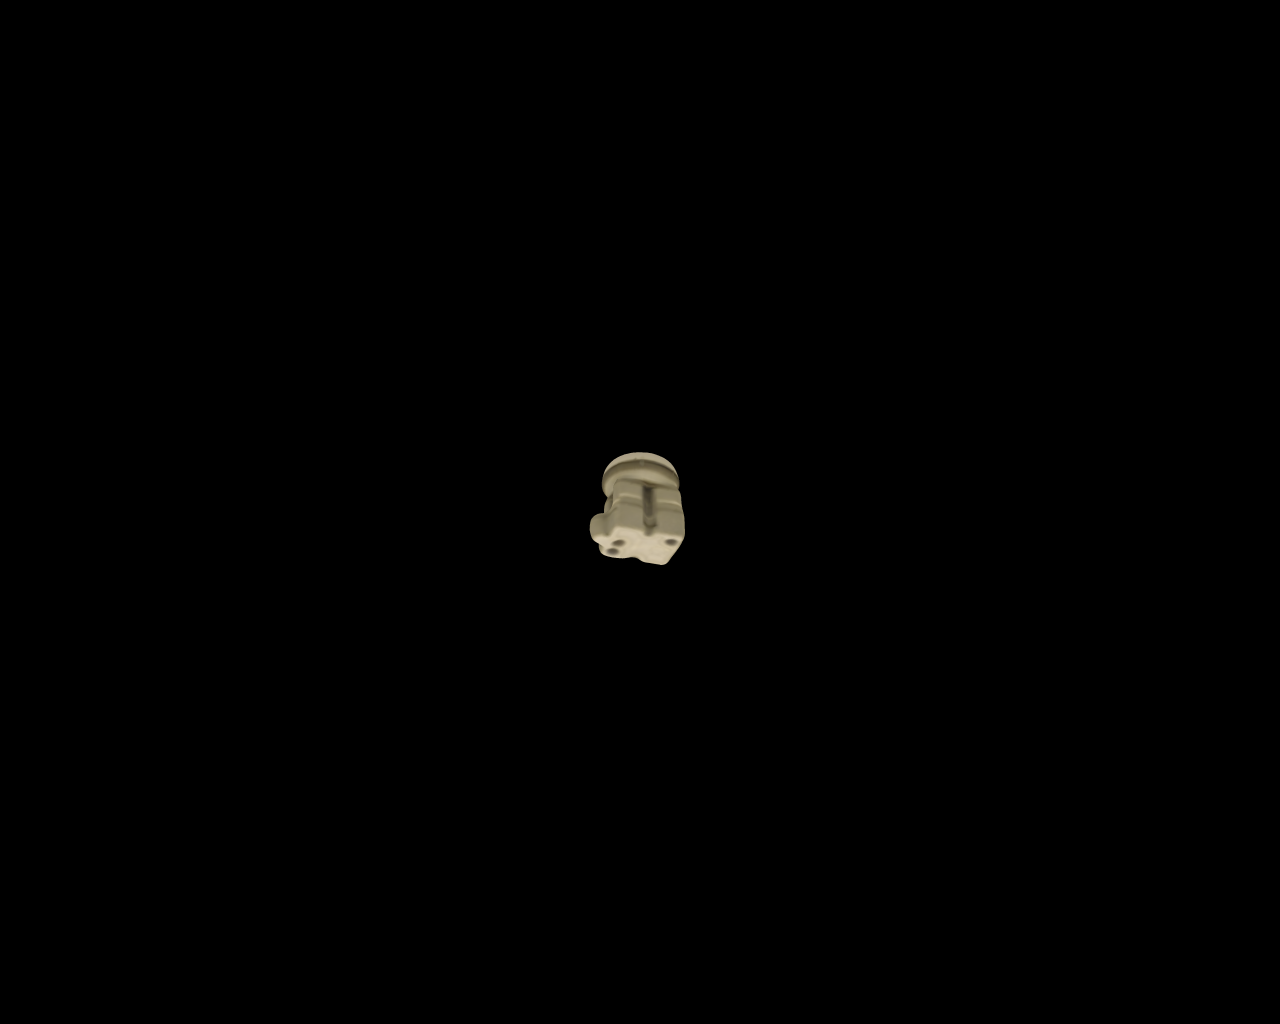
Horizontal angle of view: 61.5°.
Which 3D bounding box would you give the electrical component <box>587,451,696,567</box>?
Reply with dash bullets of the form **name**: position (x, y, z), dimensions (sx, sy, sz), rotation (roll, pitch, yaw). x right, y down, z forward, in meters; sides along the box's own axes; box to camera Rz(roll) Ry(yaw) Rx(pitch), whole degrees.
- **electrical component**: position (0.001, -0.003, 0.650), dimensions (0.066, 0.055, 0.048), rotation (11, -36, -16)
